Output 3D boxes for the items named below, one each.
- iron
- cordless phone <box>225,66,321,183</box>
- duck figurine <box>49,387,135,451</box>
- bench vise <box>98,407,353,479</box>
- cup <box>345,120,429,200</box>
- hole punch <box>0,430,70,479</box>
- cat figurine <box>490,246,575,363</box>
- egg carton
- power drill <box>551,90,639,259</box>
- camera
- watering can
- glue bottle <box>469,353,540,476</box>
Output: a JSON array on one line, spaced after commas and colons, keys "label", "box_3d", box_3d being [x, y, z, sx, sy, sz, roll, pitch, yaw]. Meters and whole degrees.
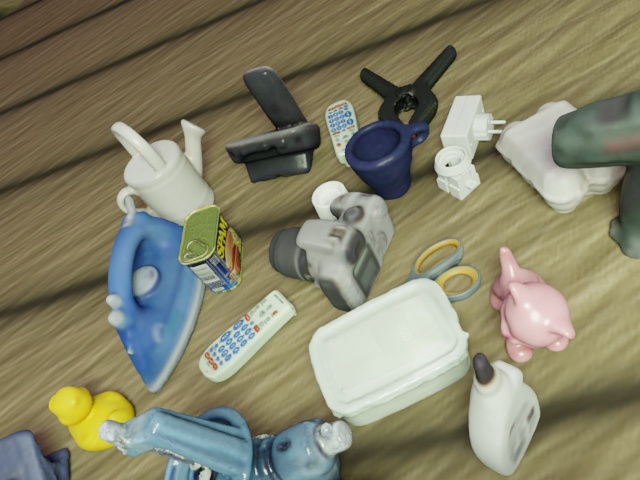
[{"label": "iron", "box_3d": [-0.243, 0.064, 0.787, 0.118, 0.142, 0.258, -17, 47, 14]}, {"label": "cordless phone", "box_3d": [-0.092, -0.187, 0.890, 0.147, 0.186, 0.094, -13, 48, 18]}, {"label": "duck figurine", "box_3d": [-0.295, 0.217, 0.723, 0.104, 0.086, 0.077, 1, 53, 28]}, {"label": "bench vise", "box_3d": [-0.085, 0.192, 0.541, 0.207, 0.220, 0.121, -33, 45, -1]}, {"label": "cup", "box_3d": [0.102, -0.108, 0.787, 0.117, 0.095, 0.091, -26, 45, 6]}, {"label": "hole punch", "box_3d": [-0.364, 0.298, 0.687, 0.108, 0.091, 0.101, -30, 45, 1]}, {"label": "cat figurine", "box_3d": [0.206, 0.063, 0.572, 0.067, 0.118, 0.127, -20, 46, 12]}, {"label": "egg carton", "box_3d": [0.293, -0.105, 0.703, 0.107, 0.070, 0.150, -29, 45, 2]}, {"label": "power drill", "box_3d": [0.347, -0.068, 0.546, 0.228, 0.209, 0.076, 3, 55, 29]}, {"label": "camera", "box_3d": [0.007, 0.003, 0.738, 0.136, 0.101, 0.143, 8, 57, 32]}, {"label": "watering can", "box_3d": [-0.254, -0.118, 0.910, 0.100, 0.195, 0.173, 8, 57, 33]}, {"label": "glue bottle", "box_3d": [0.153, 0.141, 0.494, 0.037, 0.174, 0.078, 20, 64, 38]}]
